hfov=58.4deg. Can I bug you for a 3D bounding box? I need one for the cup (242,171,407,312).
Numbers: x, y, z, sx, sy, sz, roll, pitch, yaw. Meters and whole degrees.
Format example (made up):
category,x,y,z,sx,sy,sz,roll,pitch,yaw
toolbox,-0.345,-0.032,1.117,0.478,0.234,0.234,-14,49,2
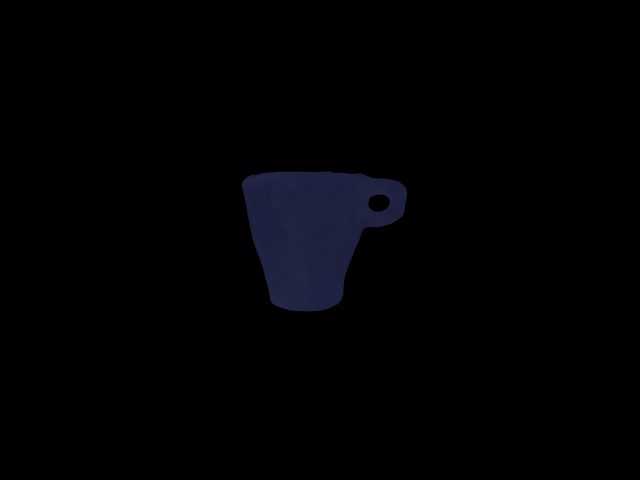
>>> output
category,x,y,z,sx,sy,sz,roll,pitch,yaw
cup,0.004,0.001,0.400,0.117,0.095,0.092,1,4,24
